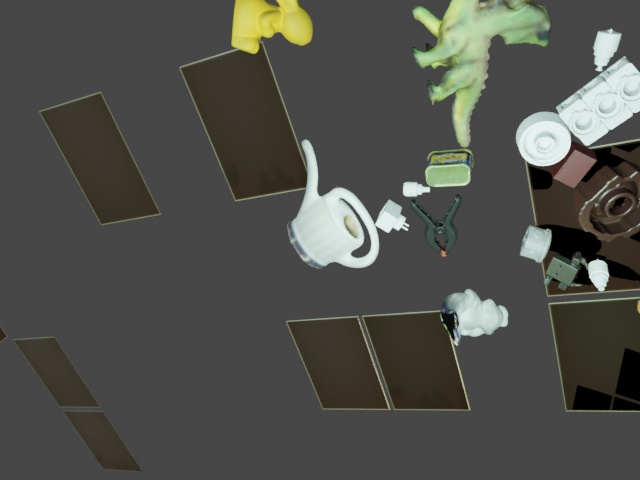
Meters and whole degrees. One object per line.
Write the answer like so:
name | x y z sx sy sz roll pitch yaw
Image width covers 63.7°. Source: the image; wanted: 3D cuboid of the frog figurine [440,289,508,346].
frog figurine | 0.399 0.188 1.332 0.160 0.124 0.135 -19 107 -11

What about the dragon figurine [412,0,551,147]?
dragon figurine | 0.321 -0.370 1.000 0.241 0.125 0.403 -13 132 29

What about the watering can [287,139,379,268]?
watering can | 0.004 -0.066 1.310 0.221 0.105 0.347 -34 91 33
